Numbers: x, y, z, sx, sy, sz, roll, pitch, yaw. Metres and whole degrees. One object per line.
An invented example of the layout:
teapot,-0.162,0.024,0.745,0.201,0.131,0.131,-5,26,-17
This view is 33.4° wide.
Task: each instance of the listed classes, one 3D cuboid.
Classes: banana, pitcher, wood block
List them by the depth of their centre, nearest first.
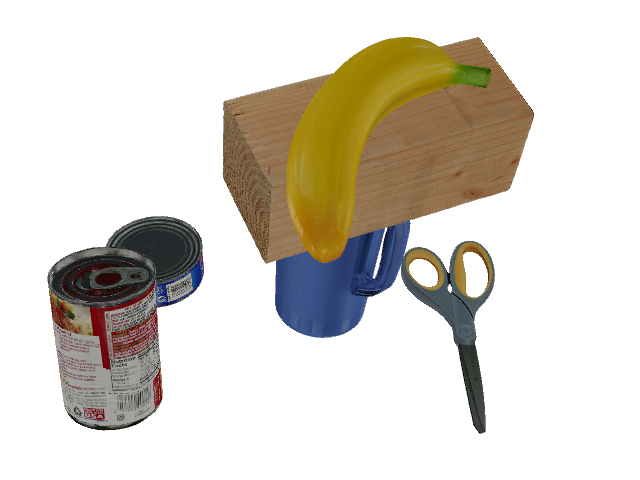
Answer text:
banana,0.025,-0.063,0.572,0.070,0.037,0.197,23,47,20
wood block,0.040,-0.069,0.790,0.205,0.091,0.090,-17,-34,-17
pitcher,0.017,-0.002,1.197,0.145,0.243,0.149,7,40,-1

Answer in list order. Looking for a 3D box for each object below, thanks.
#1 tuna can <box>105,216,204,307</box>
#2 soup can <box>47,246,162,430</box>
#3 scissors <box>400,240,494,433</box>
tuna can,-0.146,0.019,0.945,0.086,0.034,0.086,0,43,0
soup can,-0.139,0.065,0.699,0.068,0.102,0.068,1,30,-1
scissors,0.110,0.075,0.946,0.096,0.201,0.016,13,-41,4
